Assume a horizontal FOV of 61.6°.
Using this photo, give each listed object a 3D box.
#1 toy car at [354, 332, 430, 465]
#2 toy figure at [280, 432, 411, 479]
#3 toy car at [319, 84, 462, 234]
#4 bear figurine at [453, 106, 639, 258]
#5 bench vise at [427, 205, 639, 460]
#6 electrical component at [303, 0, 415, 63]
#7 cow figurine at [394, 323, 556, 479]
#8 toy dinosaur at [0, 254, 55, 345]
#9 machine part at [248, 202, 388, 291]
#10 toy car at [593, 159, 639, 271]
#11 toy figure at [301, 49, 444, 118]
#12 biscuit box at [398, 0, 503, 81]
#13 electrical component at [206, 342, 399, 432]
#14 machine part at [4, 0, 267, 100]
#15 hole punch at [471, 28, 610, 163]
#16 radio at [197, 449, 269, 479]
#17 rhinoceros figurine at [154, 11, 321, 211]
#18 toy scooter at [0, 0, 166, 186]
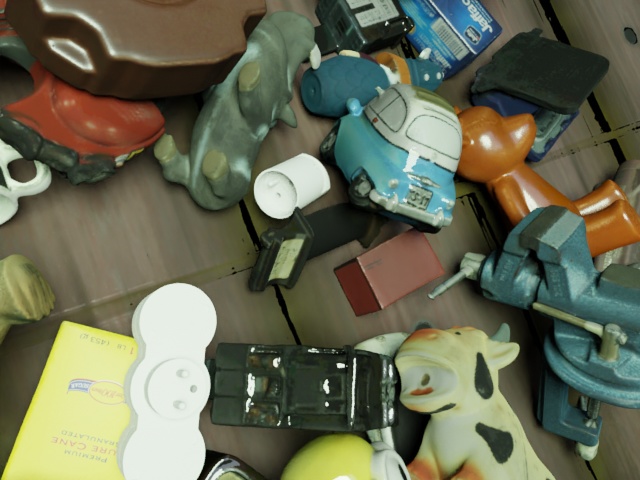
[{"bbox_3d":[0.077,0.182,0.465,0.073,0.056,0.201,-6,80,-30],"label":"toy car"},{"bbox_3d":[0.027,0.217,0.343,0.089,0.082,0.180,-3,79,-26],"label":"toy figure"},{"bbox_3d":[0.071,-0.082,0.469,0.109,0.162,0.102,18,115,-18],"label":"toy car"},{"bbox_3d":[0.215,-0.070,0.550,0.195,0.132,0.120,59,28,-4],"label":"bear figurine"},{"bbox_3d":[0.227,0.098,0.485,0.129,0.224,0.240,-43,133,-47],"label":"bench vise"},{"bbox_3d":[0.030,-0.225,0.555,0.119,0.048,0.075,-24,86,-27],"label":"electrical component"},{"bbox_3d":[0.123,0.150,0.413,0.127,0.085,0.194,-43,105,-41],"label":"cow figurine"},{"bbox_3d":[-0.253,0.081,0.289,0.199,0.105,0.471,-18,87,9],"label":"toy dinosaur"},{"bbox_3d":[-0.001,-0.001,0.477,0.139,0.084,0.039,-23,55,-34],"label":"machine part"},{"bbox_3d":[0.331,-0.007,0.595,0.053,0.089,0.202,33,68,-13],"label":"toy car"},{"bbox_3d":[0.056,-0.160,0.543,0.154,0.064,0.058,-15,46,-28],"label":"toy figure"},{"bbox_3d":[0.107,-0.277,0.592,0.063,0.059,0.202,-43,94,-25],"label":"biscuit box"},{"bbox_3d":[-0.017,0.110,0.402,0.134,0.114,0.058,-3,71,21],"label":"electrical component"},{"bbox_3d":[-0.119,-0.179,0.350,0.179,0.056,0.179,9,74,-33],"label":"machine part"},{"bbox_3d":[0.243,-0.165,0.613,0.116,0.092,0.142,34,66,23],"label":"hole punch"},{"bbox_3d":[-0.028,0.270,0.389,0.229,0.073,0.131,40,64,-7],"label":"radio"},{"bbox_3d":[-0.060,-0.114,0.459,0.073,0.112,0.190,19,80,26],"label":"rhinoceros figurine"},{"bbox_3d":[-0.195,-0.094,0.352,0.183,0.075,0.135,34,56,-32],"label":"toy scooter"}]
